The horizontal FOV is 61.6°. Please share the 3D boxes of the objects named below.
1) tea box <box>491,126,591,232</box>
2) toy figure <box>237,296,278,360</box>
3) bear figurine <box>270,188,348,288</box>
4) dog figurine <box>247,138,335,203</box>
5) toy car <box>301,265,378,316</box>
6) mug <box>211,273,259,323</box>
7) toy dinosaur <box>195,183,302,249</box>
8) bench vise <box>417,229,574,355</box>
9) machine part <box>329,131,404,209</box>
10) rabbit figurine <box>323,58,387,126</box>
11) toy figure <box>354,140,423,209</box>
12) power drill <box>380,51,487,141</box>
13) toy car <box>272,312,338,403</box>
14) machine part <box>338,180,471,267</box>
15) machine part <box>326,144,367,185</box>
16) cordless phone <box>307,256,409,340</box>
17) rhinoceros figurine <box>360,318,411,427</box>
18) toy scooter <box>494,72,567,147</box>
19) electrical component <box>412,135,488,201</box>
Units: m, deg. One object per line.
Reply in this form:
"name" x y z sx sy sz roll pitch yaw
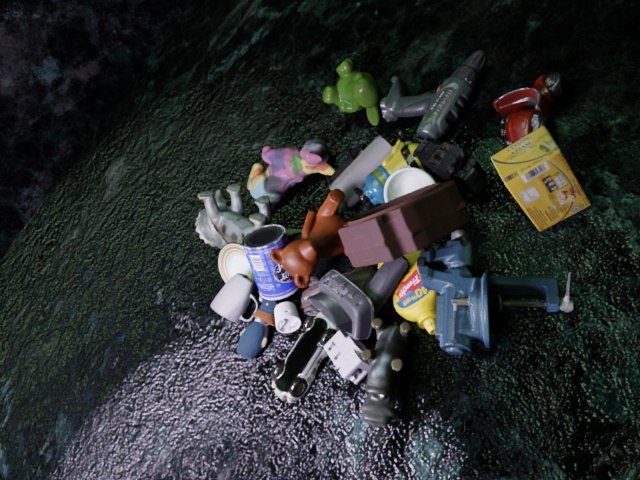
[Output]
"tea box" 0.366 -0.096 0.884 0.098 0.169 0.068 -30 47 22
"toy figure" -0.137 0.195 1.227 0.154 0.064 0.058 -62 4 -18
"bear figurine" -0.004 -0.001 1.153 0.196 0.120 0.132 -42 -1 -41
"dog figurine" -0.066 -0.175 1.386 0.219 0.108 0.191 8 68 42
"toy car" 0.036 0.101 1.140 0.202 0.053 0.089 -19 54 31
"mug" -0.195 0.140 1.300 0.110 0.080 0.107 29 90 21
"toy dinosaur" -0.192 -0.025 1.380 0.131 0.191 0.405 -33 47 -31
"bench vise" 0.283 0.082 0.884 0.241 0.128 0.224 -1 50 19
"machine part" 0.104 -0.156 1.236 0.243 0.079 0.079 -46 41 7
"rabbit figurine" 0.100 -0.351 1.319 0.121 0.159 0.170 -51 22 4
"toy figure" 0.164 -0.136 1.167 0.180 0.082 0.089 -40 61 3
"power drill" 0.253 -0.332 1.230 0.208 0.086 0.232 20 79 40
"toy car" -0.026 0.237 1.099 0.074 0.056 0.201 29 85 42
"machine part" 0.150 -0.031 0.974 0.201 0.087 0.201 -24 3 -27
"machine part" 0.070 -0.180 1.294 0.139 0.084 0.039 -43 74 28
"cordless phone" 0.077 0.084 1.035 0.184 0.088 0.147 -54 41 1
"rhinoceros figurine" 0.113 0.227 0.940 0.073 0.112 0.190 8 51 15
"toy scooter" 0.390 -0.239 1.035 0.135 0.075 0.184 2 61 43
"electrical component" 0.261 -0.138 1.051 0.058 0.114 0.134 -53 39 3
